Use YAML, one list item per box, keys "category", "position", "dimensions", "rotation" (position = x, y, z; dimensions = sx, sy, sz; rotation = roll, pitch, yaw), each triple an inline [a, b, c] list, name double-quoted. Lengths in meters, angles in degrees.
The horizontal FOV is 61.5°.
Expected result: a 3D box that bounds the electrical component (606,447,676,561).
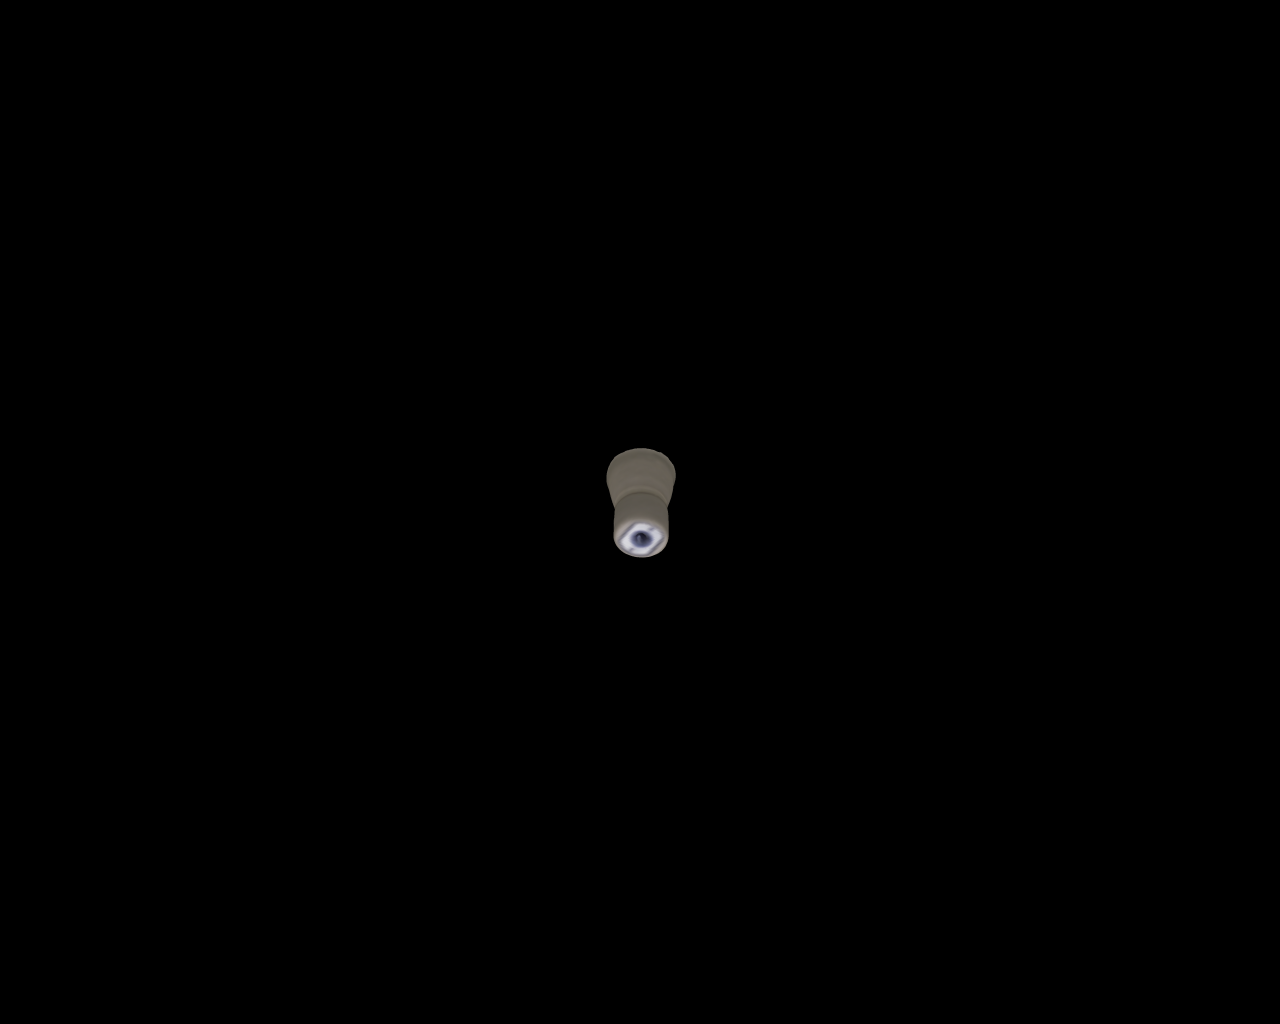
- category: "electrical component"
  position: [0.001, -0.003, 0.650]
  dimensions: [0.044, 0.044, 0.065]
  rotation: [0, 40, 0]
